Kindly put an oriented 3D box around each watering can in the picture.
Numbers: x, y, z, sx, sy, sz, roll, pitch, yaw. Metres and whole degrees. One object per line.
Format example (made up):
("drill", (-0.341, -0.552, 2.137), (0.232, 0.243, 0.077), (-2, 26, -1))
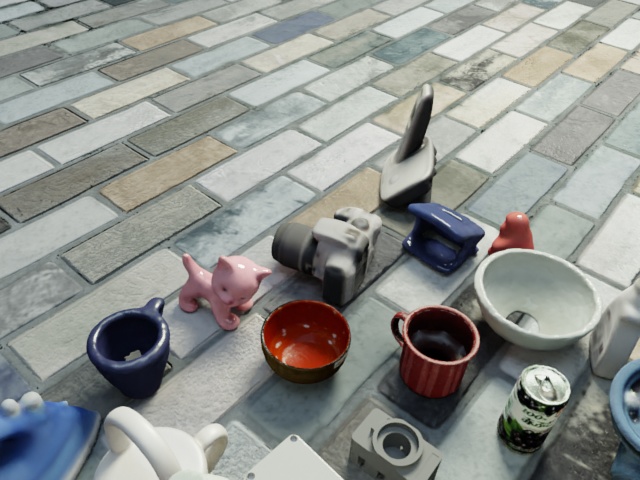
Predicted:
("watering can", (-0.154, 0.227, 0.513), (0.100, 0.194, 0.173), (15, 43, 14))

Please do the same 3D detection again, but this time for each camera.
("camera", (0.008, 0.003, 0.845), (0.136, 0.101, 0.143), (18, 44, 15))

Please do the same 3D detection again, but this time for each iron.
("iron", (-0.330, 0.223, 0.545), (0.118, 0.141, 0.259), (26, 46, 24))

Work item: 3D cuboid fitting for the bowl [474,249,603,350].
("bowl", (0.288, 0.092, 0.784), (0.167, 0.075, 0.167), (2, 42, -2))

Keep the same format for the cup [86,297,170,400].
("cup", (-0.216, 0.134, 0.687), (0.091, 0.095, 0.118), (12, 42, 10))

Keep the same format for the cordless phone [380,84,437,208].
("cordless phone", (0.158, -0.157, 0.971), (0.094, 0.185, 0.147), (5, 42, 2))

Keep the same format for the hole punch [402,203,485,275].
("hole punch", (0.193, -0.020, 0.890), (0.101, 0.091, 0.108), (-32, 53, -33))

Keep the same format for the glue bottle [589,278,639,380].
("glue bottle", (0.383, 0.094, 0.714), (0.037, 0.173, 0.078), (13, 43, 11))

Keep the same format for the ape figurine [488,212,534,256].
("ape figurine", (0.297, -0.005, 0.880), (0.078, 0.092, 0.076), (-18, 46, -22))

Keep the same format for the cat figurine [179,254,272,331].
("cat figurine", (-0.130, 0.054, 0.766), (0.127, 0.118, 0.067), (19, 44, 17))

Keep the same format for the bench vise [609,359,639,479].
("bench vise", (0.382, 0.145, 0.622), (0.121, 0.220, 0.207), (12, 42, 10))
